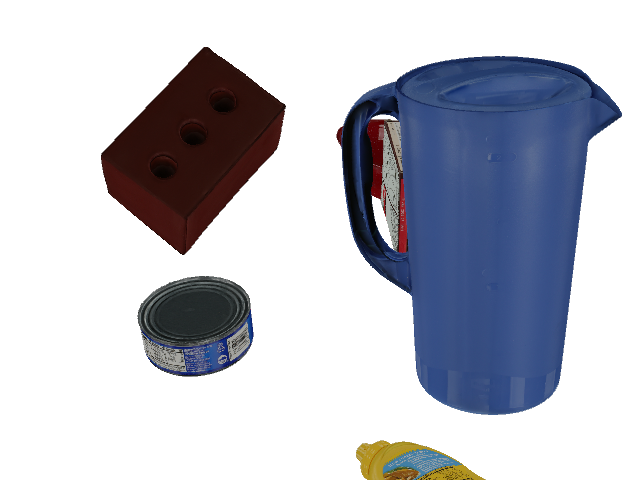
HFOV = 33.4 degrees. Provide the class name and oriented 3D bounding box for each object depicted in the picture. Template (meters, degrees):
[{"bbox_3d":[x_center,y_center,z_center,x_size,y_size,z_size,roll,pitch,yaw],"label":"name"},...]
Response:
[{"bbox_3d":[-0.094,0.065,0.814,0.086,0.034,0.086,-4,33,2],"label":"tuna can"},{"bbox_3d":[0.111,-0.003,0.763,0.144,0.243,0.149,-16,28,-28],"label":"pitcher"},{"bbox_3d":[0.093,-0.083,1.209,0.162,0.055,0.162,8,26,-4],"label":"bowl"},{"bbox_3d":[0.081,-0.050,0.976,0.039,0.090,0.113,-3,31,-5],"label":"pudding box"},{"bbox_3d":[-0.062,-0.043,0.523,0.053,0.078,0.051,37,-18,6],"label":"foam brick"},{"bbox_3d":[0.100,0.230,0.970,0.096,0.058,0.192,-14,24,-36],"label":"mustard bottle"}]
